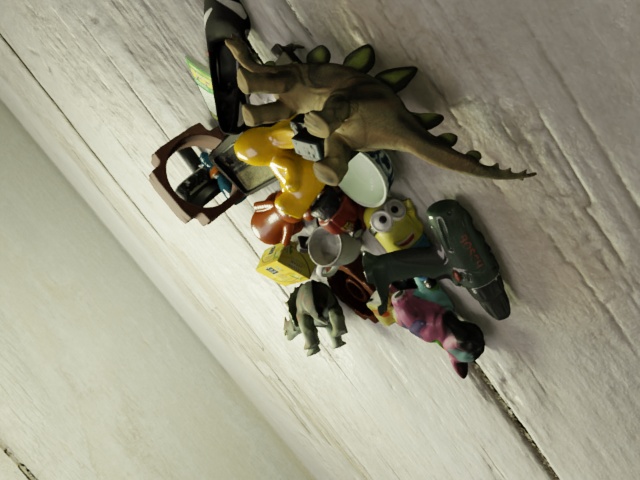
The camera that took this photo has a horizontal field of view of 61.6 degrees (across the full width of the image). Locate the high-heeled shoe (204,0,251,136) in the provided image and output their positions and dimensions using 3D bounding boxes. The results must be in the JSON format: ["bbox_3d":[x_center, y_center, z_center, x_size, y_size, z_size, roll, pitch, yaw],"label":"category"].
[{"bbox_3d":[-0.169,-0.306,0.915,0.086,0.145,0.248,-2,129,20],"label":"high-heeled shoe"}]

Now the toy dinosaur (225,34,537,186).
[{"bbox_3d":[0.052,-0.175,0.727,0.472,0.198,0.105,38,151,20],"label":"toy dinosaur"}]

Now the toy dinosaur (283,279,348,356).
[{"bbox_3d":[-0.012,0.163,1.280,0.404,0.131,0.192,106,143,-65],"label":"toy dinosaur"}]

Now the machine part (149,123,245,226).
[{"bbox_3d":[-0.275,-0.149,1.244,0.201,0.201,0.087,51,155,-6],"label":"machine part"}]

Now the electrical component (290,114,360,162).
[{"bbox_3d":[0.022,-0.174,0.844,0.115,0.134,0.058,19,142,41],"label":"electrical component"}]

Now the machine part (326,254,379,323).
[{"bbox_3d":[0.090,0.103,1.200,0.179,0.056,0.179,37,152,23],"label":"machine part"}]

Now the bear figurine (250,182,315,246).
[{"bbox_3d":[-0.070,-0.070,1.174,0.120,0.132,0.196,48,135,-1],"label":"bear figurine"}]

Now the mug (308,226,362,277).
[{"bbox_3d":[0.036,0.025,1.102,0.081,0.107,0.109,21,102,35],"label":"mug"}]

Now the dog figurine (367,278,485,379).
[{"bbox_3d":[0.217,0.164,1.041,0.219,0.108,0.191,48,153,-6],"label":"dog figurine"}]

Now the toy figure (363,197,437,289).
[{"bbox_3d":[0.148,0.004,0.957,0.180,0.082,0.089,50,151,-8],"label":"toy figure"}]

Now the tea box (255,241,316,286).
[{"bbox_3d":[-0.086,0.061,1.360,0.098,0.068,0.170,29,159,-16],"label":"tea box"}]

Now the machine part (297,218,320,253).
[{"bbox_3d":[-0.002,-0.004,1.193,0.084,0.039,0.139,17,147,-12],"label":"machine part"}]

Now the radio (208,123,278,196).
[{"bbox_3d":[-0.142,-0.179,1.130,0.131,0.073,0.230,44,154,-16],"label":"radio"}]

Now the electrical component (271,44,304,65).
[{"bbox_3d":[-0.044,-0.273,0.882,0.102,0.045,0.078,47,126,6],"label":"electrical component"}]

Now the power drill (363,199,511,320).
[{"bbox_3d":[0.185,0.060,0.880,0.207,0.086,0.231,-16,111,20],"label":"power drill"}]

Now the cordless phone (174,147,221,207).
[{"bbox_3d":[-0.340,-0.169,1.374,0.089,0.146,0.184,-16,115,52],"label":"cordless phone"}]

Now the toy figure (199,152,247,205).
[{"bbox_3d":[-0.244,-0.158,1.347,0.154,0.064,0.058,53,-169,0],"label":"toy figure"}]

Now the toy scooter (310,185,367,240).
[{"bbox_3d":[0.045,-0.047,1.010,0.135,0.075,0.184,43,-169,-17],"label":"toy scooter"}]

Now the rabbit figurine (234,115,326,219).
[{"bbox_3d":[-0.067,-0.143,0.951,0.173,0.122,0.162,31,130,-8],"label":"rabbit figurine"}]
